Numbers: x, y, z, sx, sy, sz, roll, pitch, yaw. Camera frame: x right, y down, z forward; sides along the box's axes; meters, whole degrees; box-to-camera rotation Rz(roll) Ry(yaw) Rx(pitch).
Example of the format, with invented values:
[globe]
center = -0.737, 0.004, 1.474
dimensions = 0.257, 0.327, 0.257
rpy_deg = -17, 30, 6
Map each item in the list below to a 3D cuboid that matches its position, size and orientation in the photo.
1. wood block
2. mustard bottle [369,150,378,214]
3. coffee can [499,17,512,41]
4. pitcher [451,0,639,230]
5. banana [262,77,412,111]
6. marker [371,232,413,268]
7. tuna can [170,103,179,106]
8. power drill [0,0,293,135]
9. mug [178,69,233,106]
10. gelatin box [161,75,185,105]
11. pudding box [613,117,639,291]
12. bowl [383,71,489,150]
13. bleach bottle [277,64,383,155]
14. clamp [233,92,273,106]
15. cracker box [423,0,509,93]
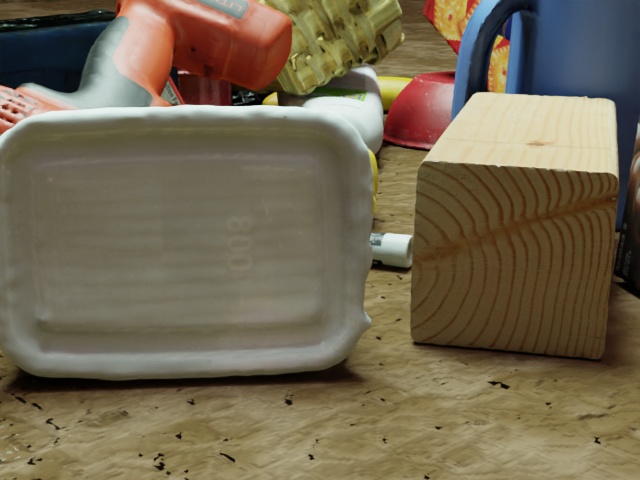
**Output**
[wood block]
center = 0.111, -0.019, 0.575
dimensions = 0.091, 0.090, 0.206
rpy_deg = 5, 17, 14
[mustard bottle]
center = -0.016, -0.044, 0.714
dimensions = 0.096, 0.058, 0.192
rpy_deg = -10, 20, -24
[coffee can]
center = 0.216, -0.167, 0.815
dimensions = 0.140, 0.103, 0.102
rpy_deg = 37, 29, 14
[pitcher]
center = 0.175, -0.135, 0.695
dimensions = 0.145, 0.243, 0.149
rpy_deg = 10, 26, 25
[banana]
center = 0.040, -0.148, 1.101
dimensions = 0.198, 0.037, 0.069
rpy_deg = 0, 16, 1
[marker]
center = -0.004, 0.001, 0.632
dimensions = 0.121, 0.020, 0.020
rpy_deg = 6, 18, 21
[tuna can]
center = -0.096, -0.039, 0.652
dimensions = 0.086, 0.086, 0.034
rpy_deg = -2, 18, -6
[power drill]
center = -0.076, -0.070, 0.583
dimensions = 0.184, 0.057, 0.187
rpy_deg = 24, 43, -2
[mug]
center = -0.124, -0.104, 0.877
dimensions = 0.117, 0.081, 0.093
rpy_deg = -5, 17, -17
[gelatin box]
center = -0.123, -0.062, 0.694
dimensions = 0.089, 0.073, 0.030
rpy_deg = -43, 36, -23
[pudding box]
center = 0.192, -0.021, 0.536
dimensions = 0.039, 0.113, 0.090
rpy_deg = 0, 16, -12
[bowl]
center = 0.132, -0.123, 0.987
dimensions = 0.162, 0.055, 0.162
rpy_deg = 0, 16, 0
[bleach bottle]
center = 0.004, -0.109, 0.930
dimensions = 0.102, 0.068, 0.250
rpy_deg = -2, 19, 3
[clamp]
center = -0.123, -0.151, 1.074
dimensions = 0.171, 0.039, 0.120
rpy_deg = 6, -22, -42
[cracker box]
center = 0.216, -0.166, 0.942
dimensions = 0.163, 0.072, 0.214
rpy_deg = -11, 52, -29
